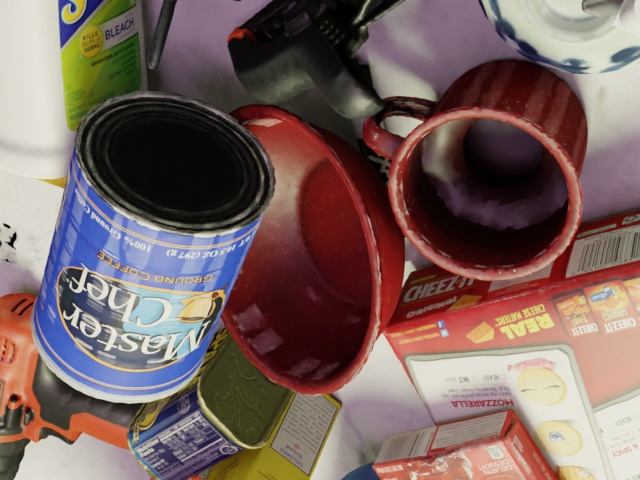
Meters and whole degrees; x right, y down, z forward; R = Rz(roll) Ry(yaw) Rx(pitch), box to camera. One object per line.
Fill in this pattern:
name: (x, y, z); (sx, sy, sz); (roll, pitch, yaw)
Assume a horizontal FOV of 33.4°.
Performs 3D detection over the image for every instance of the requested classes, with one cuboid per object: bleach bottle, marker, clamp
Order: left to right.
bleach bottle: (-0.138, -0.164, 0.540); (0.068, 0.102, 0.251); (18, 126, 23)
clamp: (0.001, -0.095, 0.511); (0.039, 0.120, 0.172); (45, 150, -21)
marker: (0.033, -0.044, 0.596); (0.020, 0.020, 0.121); (-7, 116, 25)

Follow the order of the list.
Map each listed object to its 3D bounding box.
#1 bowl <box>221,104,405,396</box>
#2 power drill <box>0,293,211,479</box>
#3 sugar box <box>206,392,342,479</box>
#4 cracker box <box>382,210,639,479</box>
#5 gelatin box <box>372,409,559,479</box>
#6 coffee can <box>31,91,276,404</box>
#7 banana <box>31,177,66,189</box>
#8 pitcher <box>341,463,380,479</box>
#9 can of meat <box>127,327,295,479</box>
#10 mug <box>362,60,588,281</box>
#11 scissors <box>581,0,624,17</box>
bowl: (-0.004, 0.001, 0.592); (0.162, 0.055, 0.162); (23, 121, 45)
power drill: (-0.170, 0.145, 0.768); (0.188, 0.057, 0.185); (24, 126, 6)
sugar box: (-0.051, 0.170, 0.661); (0.048, 0.176, 0.093); (39, 126, -5)
cracker box: (0.157, 0.098, 0.600); (0.164, 0.072, 0.213); (-18, 113, 32)
gelatin box: (0.085, 0.137, 0.592); (0.089, 0.030, 0.073); (-20, 111, 36)
coffee can: (-0.093, 0.006, 0.574); (0.103, 0.102, 0.140); (29, 131, 3)
banana: (-0.172, -0.051, 0.640); (0.197, 0.069, 0.037); (17, 114, -14)
pitcher: (0.063, 0.271, 0.718); (0.145, 0.149, 0.243); (25, 126, 35)
can of meat: (-0.065, 0.099, 0.672); (0.057, 0.102, 0.084); (47, 127, -12)
mug: (0.078, -0.044, 0.538); (0.117, 0.081, 0.093); (19, 125, 10)
scissors: (0.220, -0.100, 0.452); (0.202, 0.016, 0.096); (-22, 121, 11)
